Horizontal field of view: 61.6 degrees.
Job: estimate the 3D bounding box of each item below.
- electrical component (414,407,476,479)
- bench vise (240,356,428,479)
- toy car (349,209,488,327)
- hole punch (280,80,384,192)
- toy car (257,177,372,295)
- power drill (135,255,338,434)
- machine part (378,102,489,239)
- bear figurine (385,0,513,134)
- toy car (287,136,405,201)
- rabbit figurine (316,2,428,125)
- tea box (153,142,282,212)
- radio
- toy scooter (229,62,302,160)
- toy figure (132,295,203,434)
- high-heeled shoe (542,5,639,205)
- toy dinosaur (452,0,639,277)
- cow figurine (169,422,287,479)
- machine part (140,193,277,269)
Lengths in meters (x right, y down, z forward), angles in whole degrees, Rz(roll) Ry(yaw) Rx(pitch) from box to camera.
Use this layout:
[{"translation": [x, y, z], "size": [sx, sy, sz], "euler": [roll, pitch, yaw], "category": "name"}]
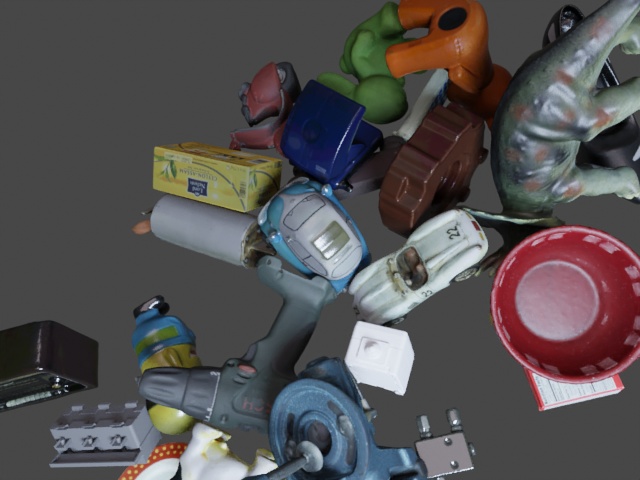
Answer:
[{"translation": [0.140, 0.237, 0.595], "size": [0.063, 0.021, 0.094], "euler": [-15, 60, 9], "category": "electrical component"}, {"translation": [0.004, 0.229, 0.511], "size": [0.129, 0.240, 0.223], "euler": [-22, 76, 34], "category": "bench vise"}, {"translation": [0.109, 0.040, 0.643], "size": [0.201, 0.056, 0.073], "euler": [-41, 61, 33], "category": "toy car"}, {"translation": [0.008, -0.144, 0.737], "size": [0.142, 0.092, 0.116], "euler": [37, 84, 30], "category": "hole punch"}, {"translation": [-0.001, -0.002, 0.688], "size": [0.109, 0.103, 0.161], "euler": [-41, 95, -6], "category": "toy car"}, {"translation": [-0.075, 0.124, 0.648], "size": [0.232, 0.086, 0.207], "euler": [21, 55, -4], "category": "power drill"}, {"translation": [0.143, -0.079, 0.671], "size": [0.056, 0.179, 0.179], "euler": [34, 78, 26], "category": "machine part"}, {"translation": [0.188, -0.229, 0.727], "size": [0.132, 0.195, 0.120], "euler": [4, 70, 31], "category": "bear figurine"}, {"translation": [0.046, -0.085, 0.769], "size": [0.202, 0.053, 0.089], "euler": [-14, 53, 15], "category": "toy car"}, {"translation": [0.076, -0.242, 0.796], "size": [0.159, 0.121, 0.170], "euler": [-13, 54, 21], "category": "rabbit figurine"}, {"translation": [-0.153, -0.098, 0.804], "size": [0.170, 0.098, 0.068], "euler": [14, 109, 25], "category": "tea box"}, {"translation": [-0.432, 0.183, 0.739], "size": [0.230, 0.131, 0.073], "euler": [-14, 61, 10], "category": "radio"}, {"translation": [-0.089, -0.197, 0.859], "size": [0.135, 0.075, 0.184], "euler": [-18, 65, 10], "category": "toy scooter"}, {"translation": [-0.199, 0.164, 0.706], "size": [0.089, 0.082, 0.180], "euler": [-39, 64, 10], "category": "toy figure"}, {"translation": [0.350, -0.172, 0.664], "size": [0.086, 0.145, 0.249], "euler": [-22, 58, 7], "category": "high-heeled shoe"}, {"translation": [0.252, -0.118, 0.585], "size": [0.192, 0.404, 0.131], "euler": [-11, 33, -9], "category": "toy dinosaur"}, {"translation": [-0.084, 0.282, 0.603], "size": [0.167, 0.068, 0.098], "euler": [25, 72, 10], "category": "cow figurine"}, {"translation": [-0.160, -0.016, 0.786], "size": [0.243, 0.079, 0.079], "euler": [16, 70, 25], "category": "machine part"}]
